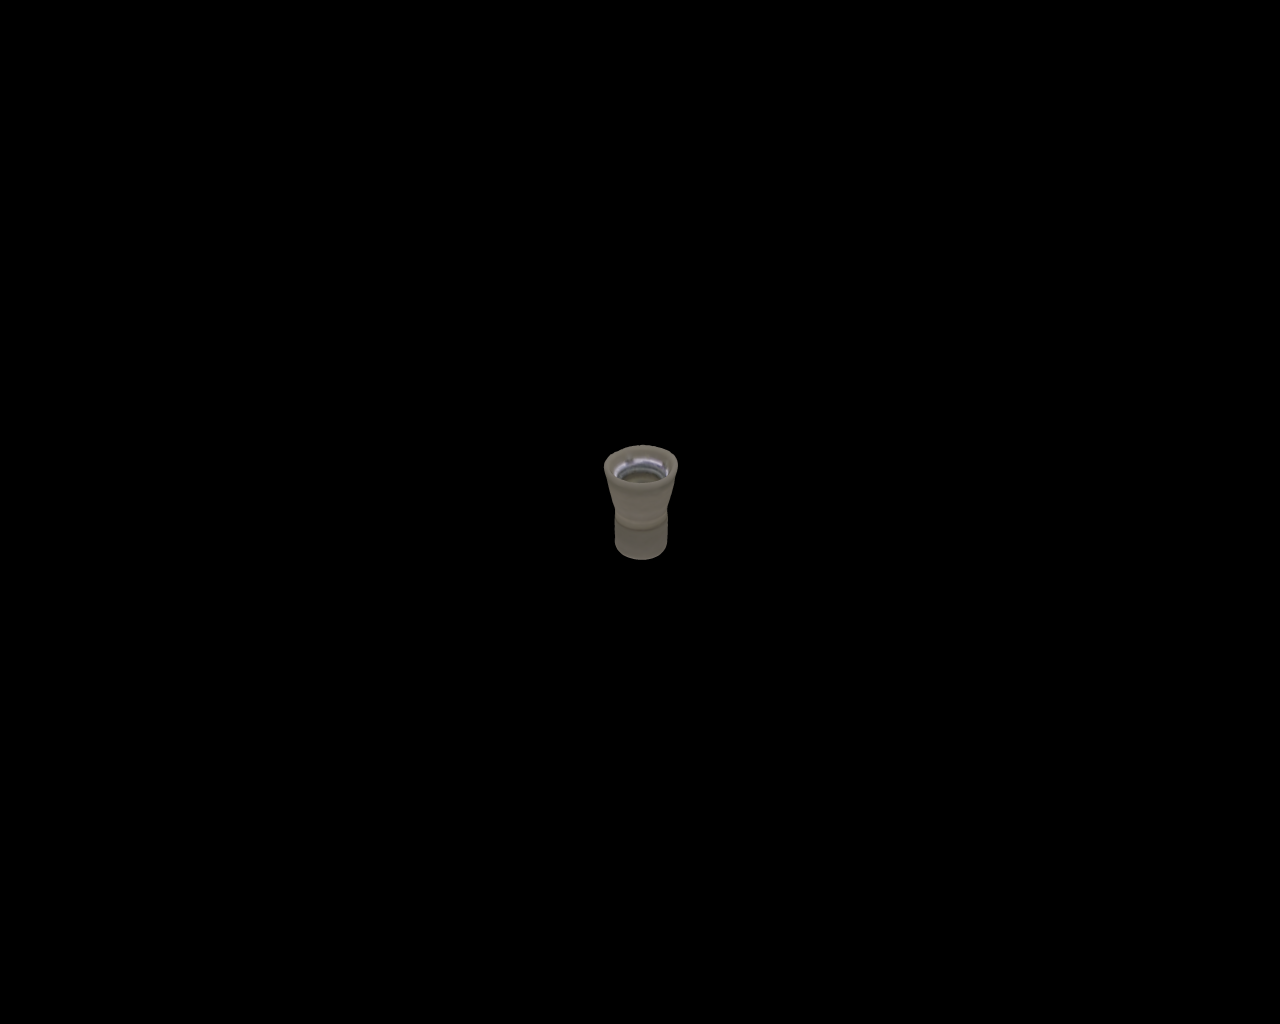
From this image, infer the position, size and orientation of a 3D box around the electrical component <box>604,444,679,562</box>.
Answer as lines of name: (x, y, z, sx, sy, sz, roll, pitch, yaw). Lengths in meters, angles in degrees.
electrical component: (0.001, -0.003, 0.650, 0.044, 0.065, 0.044, 0, 36, 0)
